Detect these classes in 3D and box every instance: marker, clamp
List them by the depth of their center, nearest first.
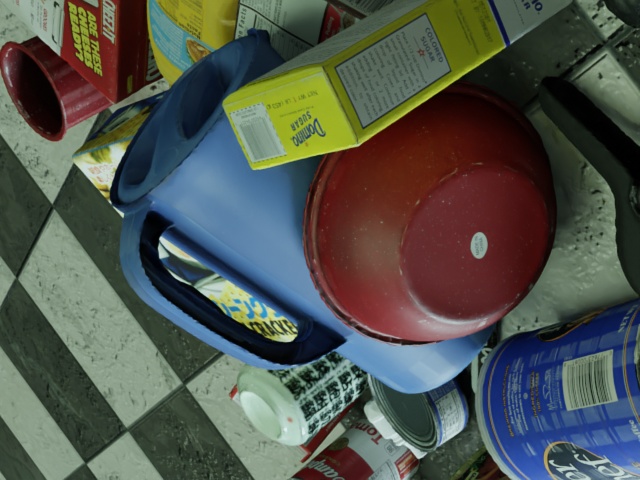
[{"bbox_3d":[0.169,-0.027,0.543,0.120,0.039,0.171,-10,89,62],"label":"clamp"},{"bbox_3d":[0.117,0.084,0.762,0.020,0.020,0.121,28,139,35],"label":"marker"}]

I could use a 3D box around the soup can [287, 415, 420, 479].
[{"bbox_3d":[0.028,0.200,0.904,0.069,0.102,0.068,33,142,31],"label":"soup can"}]

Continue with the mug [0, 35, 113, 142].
[{"bbox_3d":[-0.226,-0.146,0.939,0.117,0.081,0.093,7,124,49],"label":"mug"}]

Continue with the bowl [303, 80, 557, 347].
[{"bbox_3d":[0.074,-0.005,0.598,0.055,0.162,0.162,41,152,62],"label":"bowl"}]

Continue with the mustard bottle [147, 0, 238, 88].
[{"bbox_3d":[-0.084,-0.162,0.762,0.096,0.058,0.192,41,145,20],"label":"mustard bottle"}]

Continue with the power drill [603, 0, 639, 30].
[{"bbox_3d":[0.165,-0.183,0.423,0.188,0.057,0.184,-1,117,53],"label":"power drill"}]

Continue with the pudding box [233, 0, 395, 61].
[{"bbox_3d":[0.000,-0.131,0.682,0.113,0.039,0.090,31,144,13],"label":"pudding box"}]

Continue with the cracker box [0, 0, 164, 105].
[{"bbox_3d":[-0.203,-0.237,0.838,0.214,0.072,0.164,41,146,20],"label":"cracker box"}]

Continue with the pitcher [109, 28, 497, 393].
[{"bbox_3d":[-0.004,0.001,0.663,0.242,0.149,0.145,39,-167,-24],"label":"pitcher"}]

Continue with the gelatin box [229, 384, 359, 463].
[{"bbox_3d":[-0.023,0.137,0.929,0.089,0.073,0.030,41,147,6],"label":"gelatin box"}]

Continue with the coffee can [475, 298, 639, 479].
[{"bbox_3d":[0.173,0.090,0.619,0.103,0.102,0.141,56,147,-2],"label":"coffee can"}]

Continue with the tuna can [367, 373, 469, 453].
[{"bbox_3d":[0.075,0.118,0.821,0.086,0.033,0.086,45,151,33],"label":"tuna can"}]

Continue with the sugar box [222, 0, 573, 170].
[{"bbox_3d":[0.043,-0.097,0.549,0.094,0.176,0.048,-5,113,55],"label":"sugar box"}]

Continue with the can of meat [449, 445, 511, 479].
[{"bbox_3d":[0.143,0.184,0.745,0.084,0.102,0.057,22,137,43],"label":"can of meat"}]
